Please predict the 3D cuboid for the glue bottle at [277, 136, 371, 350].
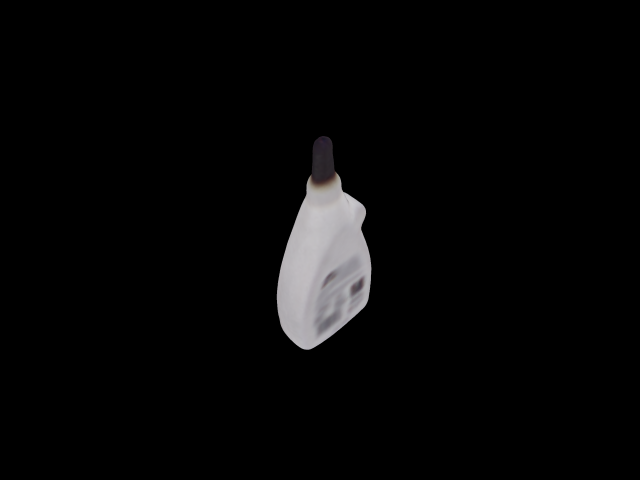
[{"bbox_3d":[0.004,0.001,0.400,0.078,0.173,0.037,-33,53,-29],"label":"glue bottle"}]
